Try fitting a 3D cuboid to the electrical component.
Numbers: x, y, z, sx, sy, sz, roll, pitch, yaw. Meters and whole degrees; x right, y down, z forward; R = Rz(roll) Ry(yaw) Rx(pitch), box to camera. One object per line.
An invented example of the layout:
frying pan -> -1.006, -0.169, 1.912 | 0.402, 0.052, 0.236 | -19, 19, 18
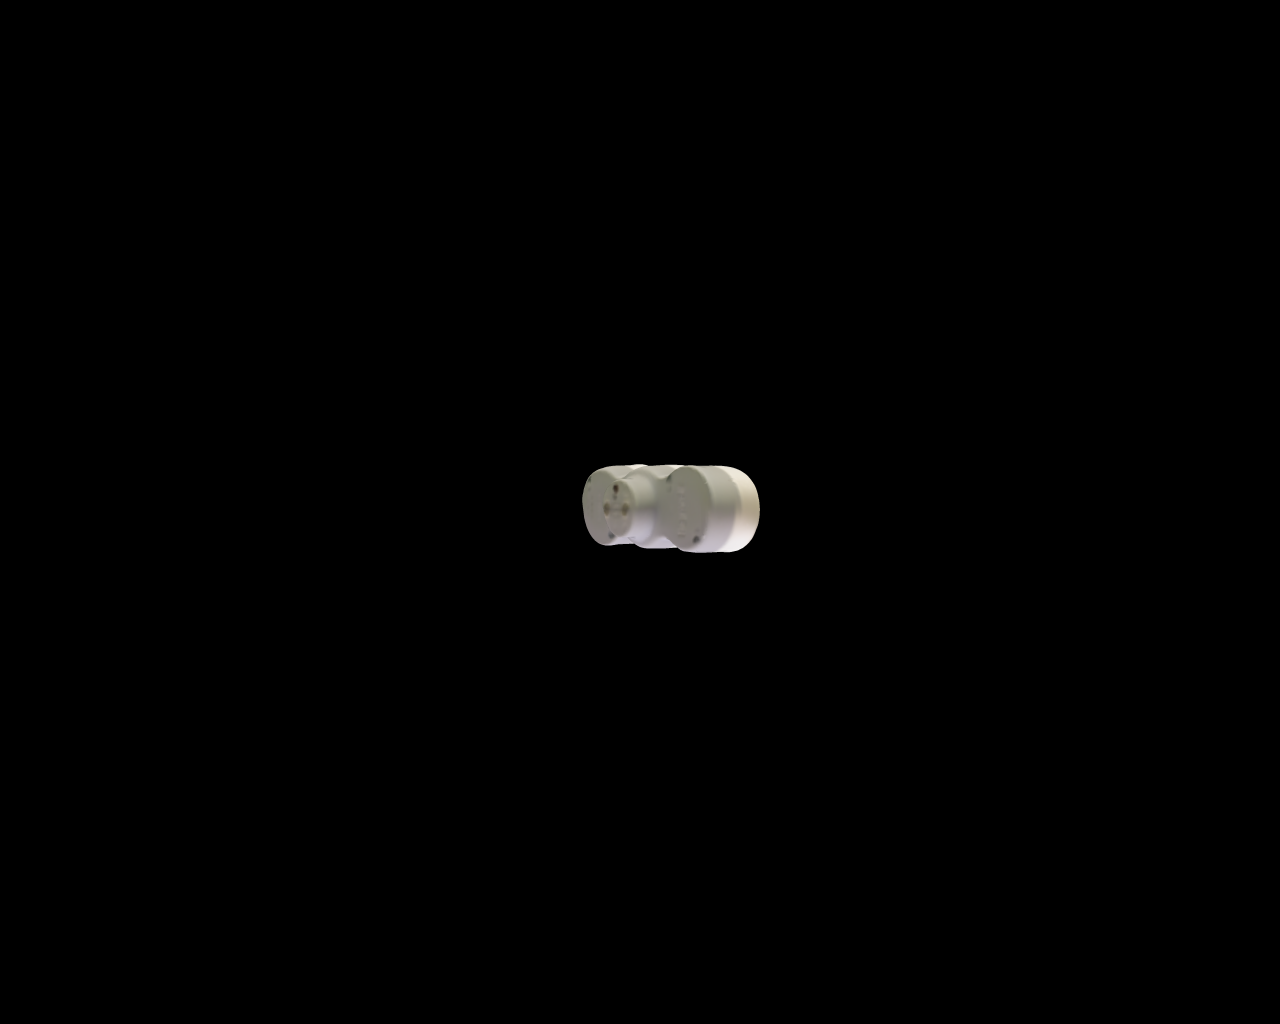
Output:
electrical component -> 0.001, -0.003, 0.650 | 0.074, 0.052, 0.138 | -2, 3, -36
